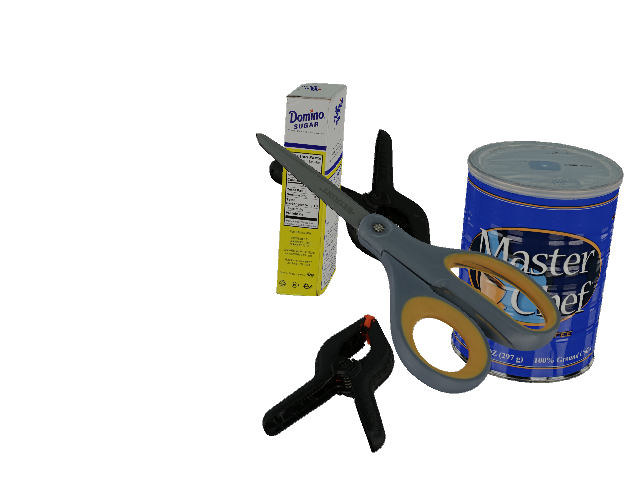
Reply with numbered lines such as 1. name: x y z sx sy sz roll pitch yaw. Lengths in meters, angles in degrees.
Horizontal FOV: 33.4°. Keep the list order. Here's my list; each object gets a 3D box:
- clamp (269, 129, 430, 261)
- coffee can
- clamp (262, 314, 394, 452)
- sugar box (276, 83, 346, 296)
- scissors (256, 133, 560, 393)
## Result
1. clamp: 0.048 -0.038 1.198 0.164 0.210 0.036 -14 -37 -23
2. coffee can: 0.147 0.013 0.740 0.103 0.140 0.103 2 23 -1
3. clamp: 0.033 0.140 1.039 0.120 0.039 0.171 16 46 25
4. sugar box: -0.008 -0.047 0.945 0.048 0.176 0.093 4 15 9
5. scissors: 0.027 0.012 0.564 0.202 0.016 0.096 27 52 15
